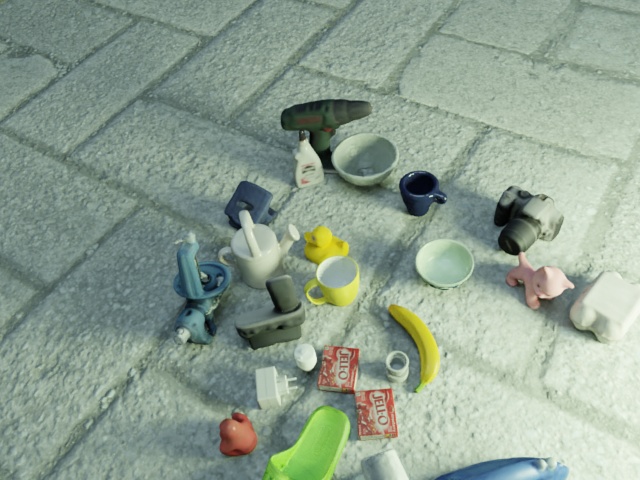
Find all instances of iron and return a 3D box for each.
[{"bbox_3d":[0.295,0.391,0.913,0.258,0.142,0.118,-18,52,-7],"label":"iron"}]

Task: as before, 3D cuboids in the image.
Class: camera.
[{"bbox_3d":[0.442,-0.042,1.261,0.142,0.101,0.137,35,64,30],"label":"camera"}]

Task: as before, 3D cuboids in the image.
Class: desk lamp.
[{"bbox_3d":[0.115,0.419,0.870,0.118,0.214,0.203,-19,52,-7],"label":"desk lamp"}]

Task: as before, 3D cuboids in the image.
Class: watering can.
[{"bbox_3d":[-0.134,0.009,1.242,0.173,0.194,0.100,-31,54,-16],"label":"watering can"}]

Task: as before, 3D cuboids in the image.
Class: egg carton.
[{"bbox_3d":[0.568,0.130,1.128,0.107,0.069,0.150,33,63,29],"label":"egg carton"}]

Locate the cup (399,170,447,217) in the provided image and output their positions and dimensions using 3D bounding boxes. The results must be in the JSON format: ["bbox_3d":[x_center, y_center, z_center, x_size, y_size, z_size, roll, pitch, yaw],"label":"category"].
[{"bbox_3d":[0.242,-0.096,1.335,0.117,0.095,0.092,27,60,26],"label":"cup"}]

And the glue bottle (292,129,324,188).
[{"bbox_3d":[-0.036,-0.204,1.409,0.078,0.173,0.037,-19,52,-7],"label":"glue bottle"}]

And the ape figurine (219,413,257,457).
[{"bbox_3d":[-0.156,0.351,1.040,0.076,0.092,0.078,29,61,27],"label":"ape figurine"}]

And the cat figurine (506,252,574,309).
[{"bbox_3d":[0.443,0.076,1.157,0.067,0.118,0.127,-28,53,-13],"label":"cat figurine"}]

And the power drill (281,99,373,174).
[{"bbox_3d":[0.022,-0.264,1.426,0.229,0.209,0.075,5,53,12],"label":"power drill"}]

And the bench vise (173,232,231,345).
[{"bbox_3d":[-0.246,0.102,1.167,0.121,0.220,0.207,-9,51,1],"label":"bench vise"}]

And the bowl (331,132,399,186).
[{"bbox_3d":[0.115,-0.191,1.441,0.167,0.075,0.167,-4,52,5],"label":"bowl"}]

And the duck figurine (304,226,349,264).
[{"bbox_3d":[0.012,0.005,1.294,0.104,0.086,0.077,5,53,12],"label":"duck figurine"}]

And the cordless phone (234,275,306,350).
[{"bbox_3d":[-0.107,0.131,1.147,0.147,0.185,0.094,-17,51,-5],"label":"cordless phone"}]

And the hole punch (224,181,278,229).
[{"bbox_3d":[-0.168,-0.075,1.379,0.108,0.091,0.101,26,59,25],"label":"hole punch"}]
